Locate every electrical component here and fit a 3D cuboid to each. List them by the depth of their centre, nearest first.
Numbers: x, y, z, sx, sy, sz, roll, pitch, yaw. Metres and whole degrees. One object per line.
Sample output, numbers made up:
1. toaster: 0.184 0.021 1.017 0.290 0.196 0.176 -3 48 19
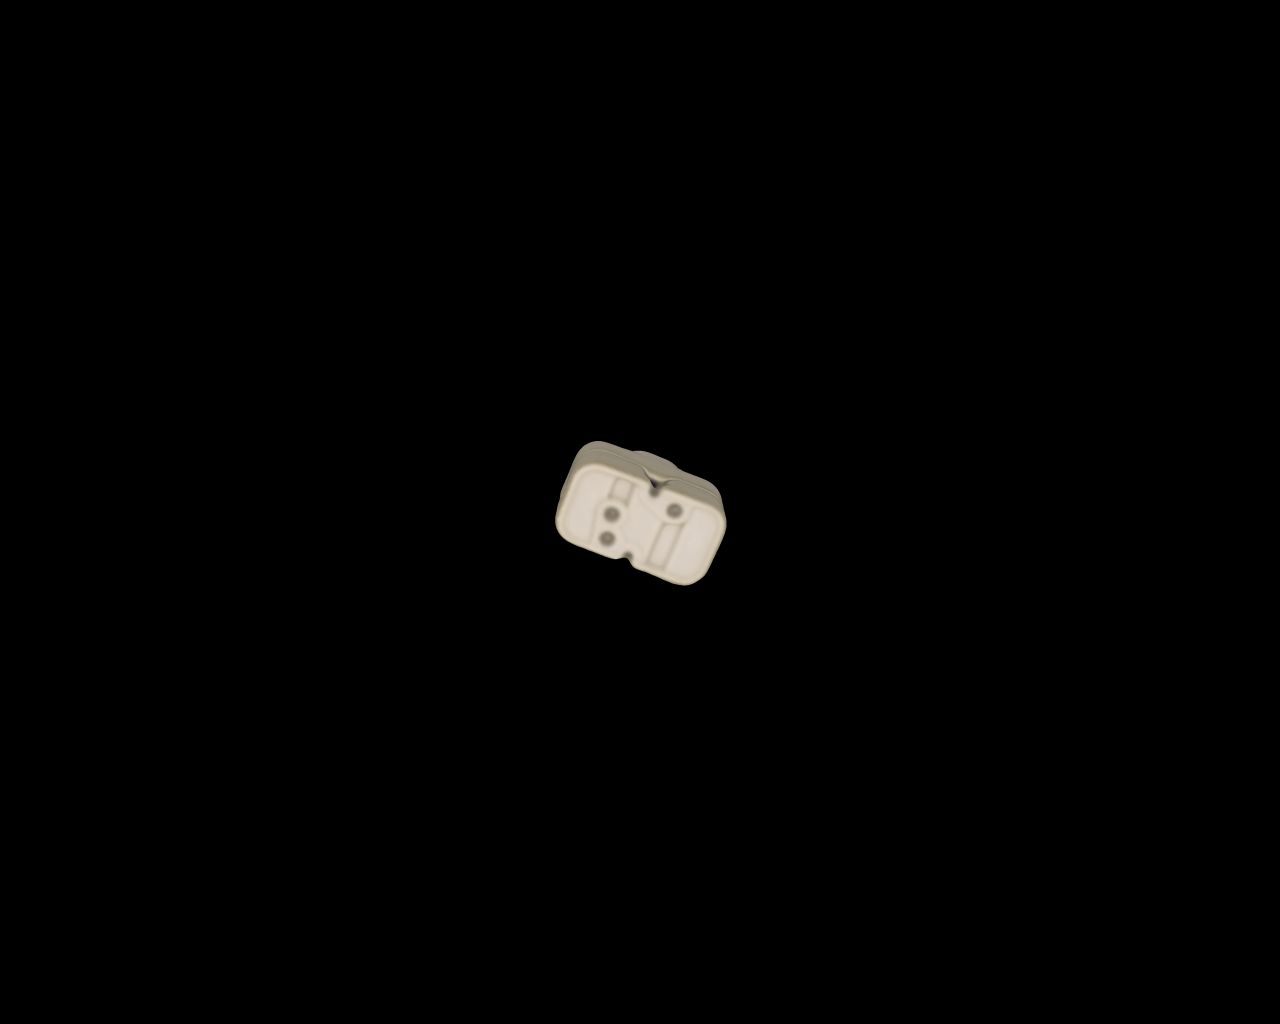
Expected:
1. electrical component: 0.001 -0.003 0.650 0.095 0.053 0.059 21 18 -7
